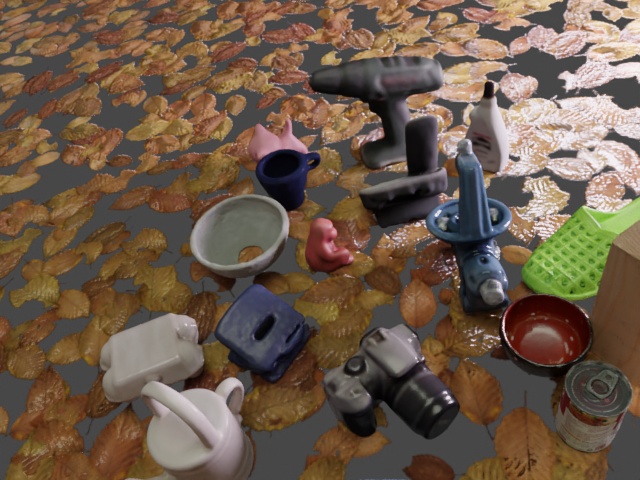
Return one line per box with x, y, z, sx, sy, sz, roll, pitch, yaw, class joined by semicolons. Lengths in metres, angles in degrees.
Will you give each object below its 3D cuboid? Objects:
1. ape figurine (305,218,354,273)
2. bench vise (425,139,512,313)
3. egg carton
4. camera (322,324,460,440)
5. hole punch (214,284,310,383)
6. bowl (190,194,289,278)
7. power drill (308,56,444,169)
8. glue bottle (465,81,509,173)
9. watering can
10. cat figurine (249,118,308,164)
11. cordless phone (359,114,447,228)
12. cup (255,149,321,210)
0.008;0.003;0.912;0.076;0.092;0.077;-17;47;-2;ape figurine
0.224;-0.019;0.792;0.121;0.220;0.207;-23;47;-7;bench vise
-0.244;0.174;0.835;0.150;0.069;0.107;-22;47;-6;egg carton
0.095;0.188;0.719;0.143;0.101;0.136;-35;50;-18;camera
-0.079;0.131;0.819;0.100;0.091;0.109;20;56;28;hole punch
-0.126;0.006;0.954;0.167;0.075;0.167;-7;47;8;bowl
0.107;-0.233;1.023;0.229;0.209;0.075;-16;47;-1;power drill
0.282;-0.194;0.969;0.077;0.173;0.037;22;57;30;glue bottle
-0.153;0.234;0.672;0.100;0.194;0.173;2;49;16;watering can
-0.086;-0.176;1.080;0.067;0.118;0.128;20;56;29;cat figurine
0.131;-0.119;0.930;0.147;0.185;0.094;-18;47;-3;cordless phone
-0.048;-0.106;1.023;0.118;0.095;0.091;-23;47;-7;cup
